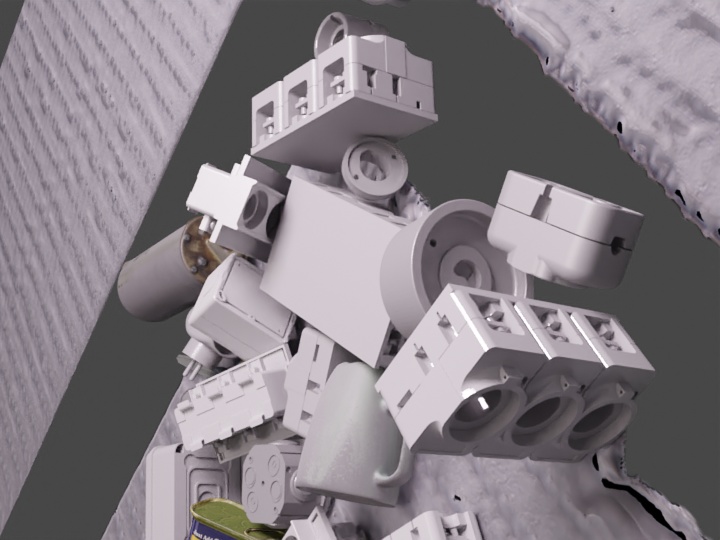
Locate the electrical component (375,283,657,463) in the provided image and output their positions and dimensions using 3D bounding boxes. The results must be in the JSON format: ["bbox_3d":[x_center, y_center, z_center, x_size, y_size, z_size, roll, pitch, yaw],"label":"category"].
[{"bbox_3d":[0.100,0.071,0.669,0.089,0.150,0.061,-56,42,28],"label":"electrical component"}]

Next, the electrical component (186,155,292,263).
[{"bbox_3d":[-0.097,-0.053,0.964,0.063,0.121,0.078,22,89,26],"label":"electrical component"}]

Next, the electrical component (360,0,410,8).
[{"bbox_3d":[-0.012,-0.289,0.871,0.105,0.186,0.060,-46,48,37],"label":"electrical component"}]

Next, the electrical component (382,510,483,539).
[{"bbox_3d":[0.048,0.220,0.787,0.089,0.050,0.055,-43,50,39],"label":"electrical component"}]

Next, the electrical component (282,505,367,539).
[{"bbox_3d":[-0.016,0.259,0.847,0.078,0.063,0.121,-61,41,31],"label":"electrical component"}]

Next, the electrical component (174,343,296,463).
[{"bbox_3d":[-0.106,0.125,0.976,0.121,0.063,0.078,-26,78,35],"label":"electrical component"}]

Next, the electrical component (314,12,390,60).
[{"bbox_3d":[-0.008,-0.200,0.961,0.055,0.047,0.055,-16,69,50],"label":"electrical component"}]

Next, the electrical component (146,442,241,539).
[{"bbox_3d":[-0.162,0.226,1.039,0.057,0.078,0.113,-21,66,46],"label":"electrical component"}]

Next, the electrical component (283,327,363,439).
[{"bbox_3d":[-0.027,0.098,0.914,0.056,0.050,0.089,16,95,52],"label":"electrical component"}]

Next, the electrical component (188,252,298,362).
[{"bbox_3d":[-0.102,0.042,0.996,0.061,0.096,0.061,-40,23,41],"label":"electrical component"}]

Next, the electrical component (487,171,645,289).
[{"bbox_3d":[0.135,-0.024,0.723,0.095,0.054,0.059,29,105,48],"label":"electrical component"}]

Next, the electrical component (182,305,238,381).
[{"bbox_3d":[-0.149,0.074,1.062,0.079,0.044,0.077,-58,28,-9],"label":"electrical component"}]

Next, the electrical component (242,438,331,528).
[{"bbox_3d":[-0.064,0.187,0.941,0.080,0.051,0.080,-16,69,50],"label":"electrical component"}]

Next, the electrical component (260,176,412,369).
[{"bbox_3d":[0.000,0.000,0.892,0.186,0.060,0.105,30,106,51],"label":"electrical component"}]

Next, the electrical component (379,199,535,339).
[{"bbox_3d":[0.064,0.009,0.771,0.060,0.108,0.108,-20,67,56],"label":"electrical component"}]

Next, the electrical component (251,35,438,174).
[{"bbox_3d":[-0.017,-0.141,0.923,0.150,0.089,0.061,-20,66,49],"label":"electrical component"}]
